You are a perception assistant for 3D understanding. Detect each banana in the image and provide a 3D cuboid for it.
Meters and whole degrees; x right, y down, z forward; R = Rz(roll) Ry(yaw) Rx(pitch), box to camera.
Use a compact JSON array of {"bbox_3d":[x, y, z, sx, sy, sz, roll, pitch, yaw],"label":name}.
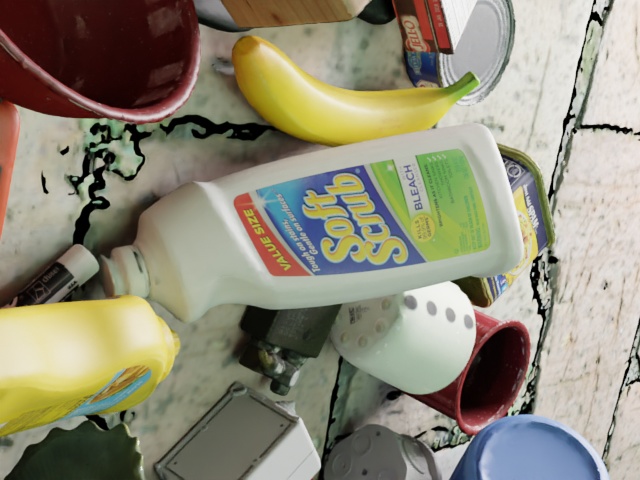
[{"bbox_3d":[0.013,-0.087,0.655,0.197,0.037,0.070,-2,130,-43],"label":"banana"}]

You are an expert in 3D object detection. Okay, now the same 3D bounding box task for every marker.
[{"bbox_3d":[-0.163,0.047,0.545,0.121,0.020,0.020,-44,136,-25],"label":"marker"}]

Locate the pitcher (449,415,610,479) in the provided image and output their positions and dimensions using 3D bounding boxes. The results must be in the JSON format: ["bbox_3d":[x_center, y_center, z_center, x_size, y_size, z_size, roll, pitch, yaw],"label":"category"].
[{"bbox_3d":[0.143,0.249,0.827,0.144,0.149,0.243,-47,159,-35],"label":"pitcher"}]

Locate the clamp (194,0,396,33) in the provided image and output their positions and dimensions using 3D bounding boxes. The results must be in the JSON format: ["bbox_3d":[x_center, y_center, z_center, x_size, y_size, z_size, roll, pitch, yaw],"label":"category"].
[{"bbox_3d":[-0.021,-0.163,0.587,0.209,0.036,0.164,-40,134,-33],"label":"clamp"}]

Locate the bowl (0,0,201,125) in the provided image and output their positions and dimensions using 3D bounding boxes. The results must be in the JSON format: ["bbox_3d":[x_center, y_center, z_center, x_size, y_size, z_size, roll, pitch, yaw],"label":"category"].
[{"bbox_3d":[-0.122,-0.112,0.447,0.162,0.055,0.162,41,35,-39],"label":"bowl"}]

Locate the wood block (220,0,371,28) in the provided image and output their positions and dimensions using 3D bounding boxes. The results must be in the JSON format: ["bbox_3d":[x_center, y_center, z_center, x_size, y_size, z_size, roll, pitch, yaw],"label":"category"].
[{"bbox_3d":[-0.039,-0.203,0.469,0.090,0.090,0.206,-50,125,-23],"label":"wood block"}]

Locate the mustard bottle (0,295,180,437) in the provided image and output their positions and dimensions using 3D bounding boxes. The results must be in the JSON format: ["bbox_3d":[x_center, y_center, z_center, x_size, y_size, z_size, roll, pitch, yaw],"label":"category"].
[{"bbox_3d":[-0.129,0.060,0.506,0.096,0.058,0.191,-30,167,26],"label":"mustard bottle"}]

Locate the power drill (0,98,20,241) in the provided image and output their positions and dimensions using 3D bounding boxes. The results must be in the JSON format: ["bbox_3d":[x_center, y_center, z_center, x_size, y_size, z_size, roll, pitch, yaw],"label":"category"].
[{"bbox_3d":[-0.220,-0.008,0.423,0.187,0.057,0.184,-1,112,-49],"label":"power drill"}]

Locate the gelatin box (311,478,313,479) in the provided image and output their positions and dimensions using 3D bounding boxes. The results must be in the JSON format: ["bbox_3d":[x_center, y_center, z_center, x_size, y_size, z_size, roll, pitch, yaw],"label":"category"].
[{"bbox_3d":[-0.033,0.203,0.760,0.073,0.030,0.089,-39,134,-30],"label":"gelatin box"}]

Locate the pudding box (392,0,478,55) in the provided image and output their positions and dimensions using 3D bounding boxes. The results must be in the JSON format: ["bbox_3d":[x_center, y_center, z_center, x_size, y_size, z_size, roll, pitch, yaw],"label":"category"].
[{"bbox_3d":[0.077,-0.185,0.659,0.113,0.039,0.090,-62,151,-28],"label":"pudding box"}]

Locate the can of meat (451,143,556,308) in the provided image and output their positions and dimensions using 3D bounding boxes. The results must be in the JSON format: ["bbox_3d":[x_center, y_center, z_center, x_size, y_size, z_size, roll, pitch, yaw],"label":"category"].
[{"bbox_3d":[0.129,-0.009,0.818,0.083,0.058,0.102,-44,136,-22],"label":"can of meat"}]

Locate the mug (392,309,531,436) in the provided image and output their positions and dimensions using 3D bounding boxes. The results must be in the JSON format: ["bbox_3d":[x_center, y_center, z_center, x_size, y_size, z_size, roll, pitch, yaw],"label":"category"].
[{"bbox_3d":[0.106,0.096,0.822,0.093,0.082,0.117,-55,140,-13],"label":"mug"}]

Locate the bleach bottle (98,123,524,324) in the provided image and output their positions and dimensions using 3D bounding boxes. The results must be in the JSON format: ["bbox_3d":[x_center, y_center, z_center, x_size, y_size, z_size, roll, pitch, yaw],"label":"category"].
[{"bbox_3d":[-0.004,0.001,0.628,0.250,0.068,0.102,-15,91,-25],"label":"bleach bottle"}]

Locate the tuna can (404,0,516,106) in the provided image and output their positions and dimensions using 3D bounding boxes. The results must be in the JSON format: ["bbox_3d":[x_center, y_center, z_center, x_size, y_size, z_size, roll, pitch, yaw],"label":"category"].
[{"bbox_3d":[0.096,-0.138,0.734,0.085,0.034,0.086,-24,125,-40],"label":"tuna can"}]
